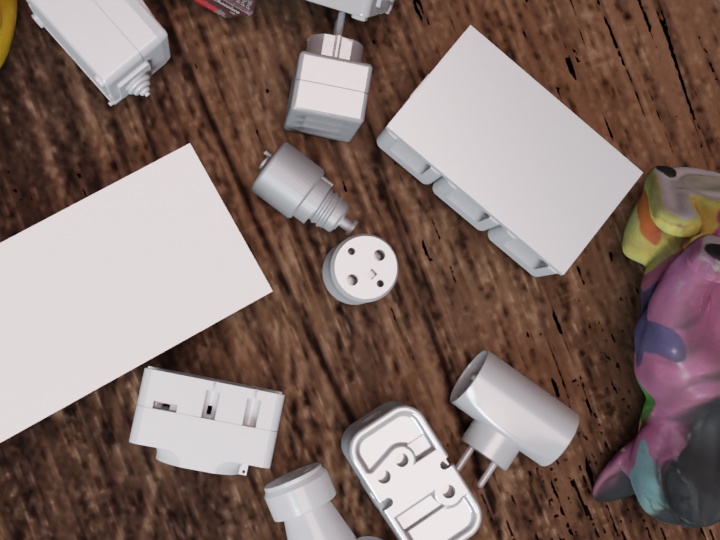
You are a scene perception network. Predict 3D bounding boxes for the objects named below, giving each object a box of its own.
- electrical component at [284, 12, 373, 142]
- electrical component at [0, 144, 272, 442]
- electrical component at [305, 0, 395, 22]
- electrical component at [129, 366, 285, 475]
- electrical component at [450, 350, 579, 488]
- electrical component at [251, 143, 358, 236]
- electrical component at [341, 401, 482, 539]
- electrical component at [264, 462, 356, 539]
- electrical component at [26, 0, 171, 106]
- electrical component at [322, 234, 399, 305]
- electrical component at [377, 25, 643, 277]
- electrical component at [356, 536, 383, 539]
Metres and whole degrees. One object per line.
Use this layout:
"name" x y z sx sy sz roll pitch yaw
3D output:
"electrical component" -0.019 -0.131 0.710 0.047 0.066 0.076 10 84 -7
"electrical component" -0.164 0.014 0.684 0.186 0.060 0.105 -29 91 -9
"electrical component" -0.011 -0.202 0.696 0.096 0.062 0.061 20 112 11
"electrical component" -0.099 0.098 0.693 0.089 0.050 0.055 12 85 -6
"electrical component" 0.094 0.107 0.722 0.077 0.044 0.079 35 83 -5
"electrical component" -0.036 -0.050 0.716 0.078 0.040 0.040 37 83 -5
"electrical component" 0.032 0.136 0.704 0.054 0.059 0.095 -32 91 -9
"electrical component" -0.033 0.159 0.702 0.045 0.045 0.055 -23 89 -9
"electrical component" -0.161 -0.155 0.693 0.061 0.062 0.096 -42 93 -8
"electrical component" 0.000 0.000 0.710 0.045 0.055 0.045 0 87 -8
"electrical component" 0.097 -0.076 0.725 0.150 0.062 0.089 40 82 -4
"electrical component" 0.008 0.198 0.696 0.043 0.062 0.043 0 87 -7
